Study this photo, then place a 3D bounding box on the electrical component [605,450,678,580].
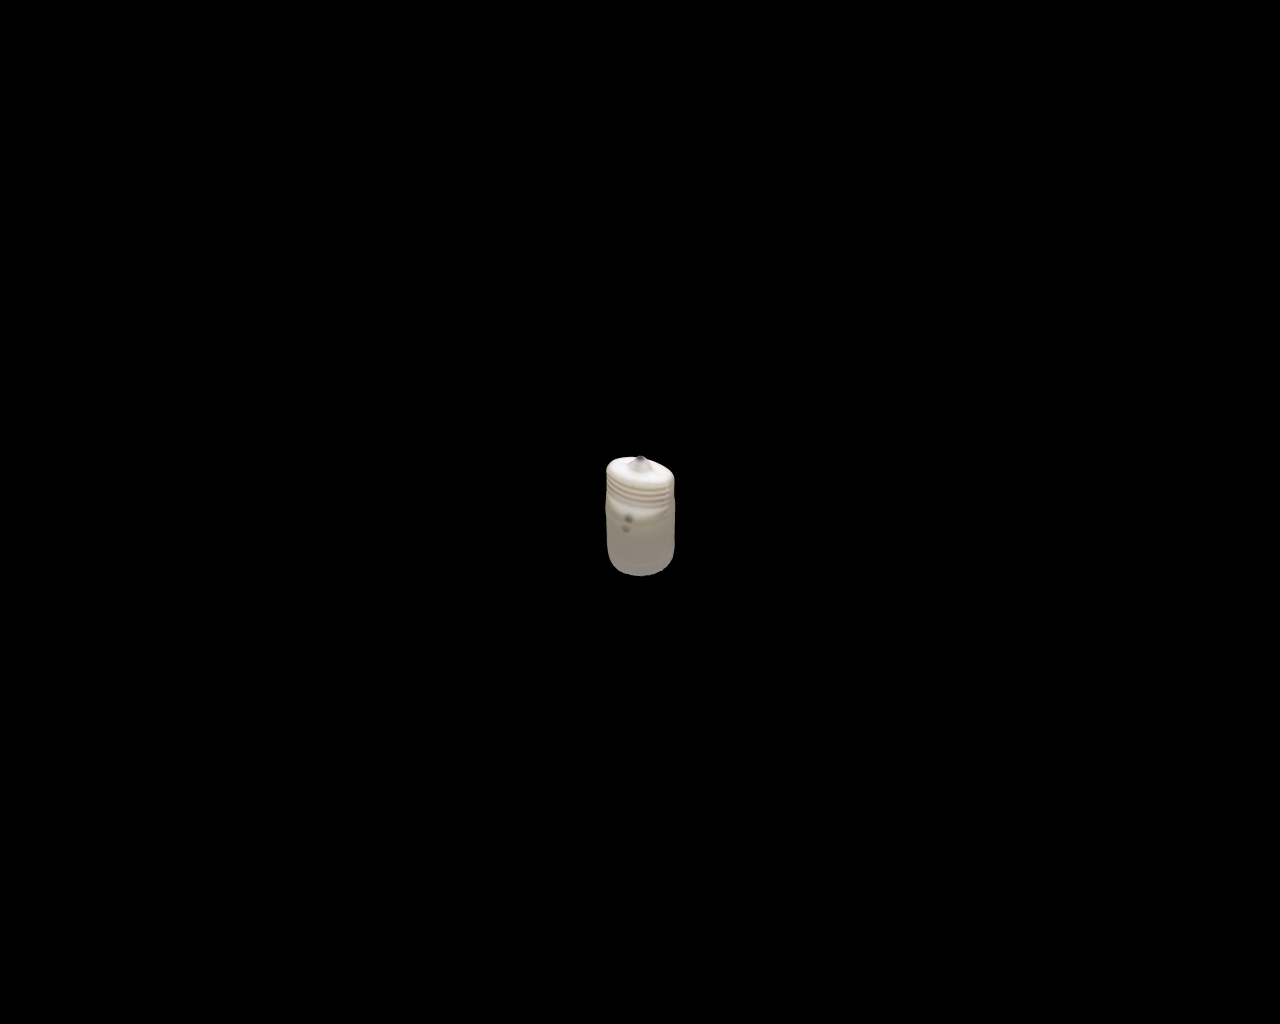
[{"bbox_3d":[0.001,-0.003,0.650,0.043,0.080,0.043,0,40,0],"label":"electrical component"}]
